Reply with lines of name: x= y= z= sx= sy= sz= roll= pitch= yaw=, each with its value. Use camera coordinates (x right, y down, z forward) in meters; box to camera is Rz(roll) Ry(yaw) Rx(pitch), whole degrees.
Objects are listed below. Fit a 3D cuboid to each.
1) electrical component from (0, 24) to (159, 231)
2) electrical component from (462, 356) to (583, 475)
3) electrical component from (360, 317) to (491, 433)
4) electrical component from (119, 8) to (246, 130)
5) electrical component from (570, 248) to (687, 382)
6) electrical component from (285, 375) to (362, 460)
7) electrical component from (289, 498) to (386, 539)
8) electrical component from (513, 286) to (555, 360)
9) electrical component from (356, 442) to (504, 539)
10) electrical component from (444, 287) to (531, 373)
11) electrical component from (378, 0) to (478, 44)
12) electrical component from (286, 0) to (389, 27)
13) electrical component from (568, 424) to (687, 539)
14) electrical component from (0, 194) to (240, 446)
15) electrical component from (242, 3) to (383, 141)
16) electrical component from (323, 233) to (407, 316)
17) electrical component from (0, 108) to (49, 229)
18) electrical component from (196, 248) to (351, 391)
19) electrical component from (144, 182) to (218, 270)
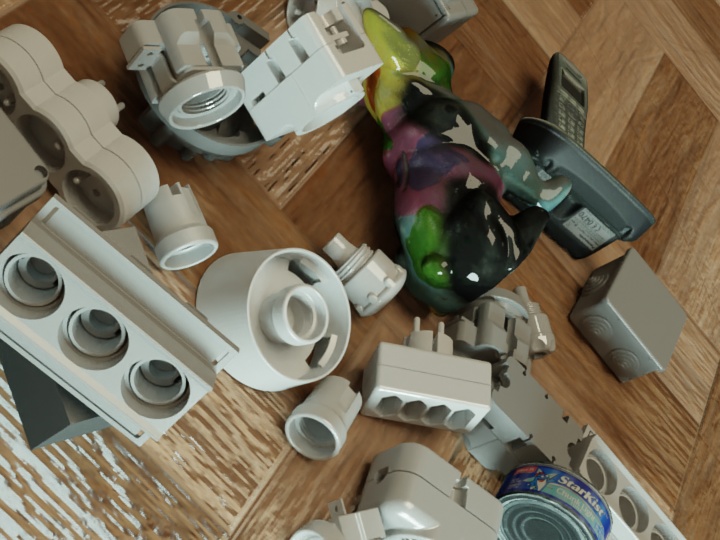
electrical component: x=-0.178 y=-0.096 z=0.678 sx=0.138 sy=0.052 sz=0.073 roll=49 pitch=44 yaw=-9
electrical component: x=0.117 y=0.119 z=0.823 sx=0.089 sy=0.056 sz=0.050 roll=46 pitch=45 yaw=-13
electrical component: x=0.048 y=0.068 z=0.775 sx=0.083 sy=0.047 sz=0.075 roll=12 pitch=57 yaw=-10
electrical component: x=-0.107 y=-0.127 z=0.686 sx=0.078 sy=0.058 sz=0.057 roll=-10 pitch=72 yaw=-44
electrical component: x=0.246 y=0.043 z=0.988 sx=0.099 sy=0.048 sz=0.099 roll=50 pitch=44 yaw=-10
electrical component: x=-0.023 y=0.098 z=0.722 sx=0.040 sy=0.040 sz=0.046 roll=49 pitch=38 yaw=-10
electrical component: x=-0.013 y=0.180 z=0.680 sx=0.055 sy=0.048 sz=0.066 roll=2 pitch=66 yaw=-50
electrical component: x=0.141 y=0.043 z=0.904 sx=0.035 sy=0.035 sz=0.061 roll=8 pitch=60 yaw=-39
electrical component: x=0.047 y=0.170 z=0.733 sx=0.095 sy=0.054 sz=0.059 roll=38 pitch=47 yaw=-20
electrical component: x=0.102 y=0.050 z=0.848 sx=0.078 sy=0.058 sz=0.057 roll=31 pitch=52 yaw=-26
electrical component: x=0.055 y=-0.229 z=0.931 sx=0.061 sy=0.096 sz=0.061 roll=-27 pitch=87 yaw=-49
electrical component: x=-0.018 y=-0.226 z=0.896 sx=0.077 sy=0.044 sz=0.079 roll=7 pitch=77 yaw=-40
electrical component: x=0.193 y=0.194 z=0.845 sx=0.121 sy=0.063 sz=0.078 roll=49 pitch=44 yaw=-10
electrical component: x=-0.133 y=0.023 z=0.562 sx=0.121 sy=0.079 sz=0.063 roll=42 pitch=16 yaw=-17
electrical component: x=-0.034 y=-0.129 z=0.728 sx=0.050 sy=0.089 sz=0.055 roll=-30 pitch=89 yaw=-47
electrical component: x=0.000 y=0.000 z=0.794 sx=0.062 sy=0.048 sz=0.048 roll=45 pitch=45 yaw=-4
electrical component: x=-0.241 y=-0.068 z=0.603 sx=0.113 sy=0.057 sz=0.078 roll=53 pitch=44 yaw=-6
electrical component: x=-0.057 y=0.032 z=0.727 sx=0.099 sy=0.064 sz=0.099 roll=11 pitch=74 yaw=-42
electrical component: x=-0.119 y=-0.029 z=0.705 sx=0.040 sy=0.040 sz=0.046 roll=-7 pitch=67 yaw=-44
